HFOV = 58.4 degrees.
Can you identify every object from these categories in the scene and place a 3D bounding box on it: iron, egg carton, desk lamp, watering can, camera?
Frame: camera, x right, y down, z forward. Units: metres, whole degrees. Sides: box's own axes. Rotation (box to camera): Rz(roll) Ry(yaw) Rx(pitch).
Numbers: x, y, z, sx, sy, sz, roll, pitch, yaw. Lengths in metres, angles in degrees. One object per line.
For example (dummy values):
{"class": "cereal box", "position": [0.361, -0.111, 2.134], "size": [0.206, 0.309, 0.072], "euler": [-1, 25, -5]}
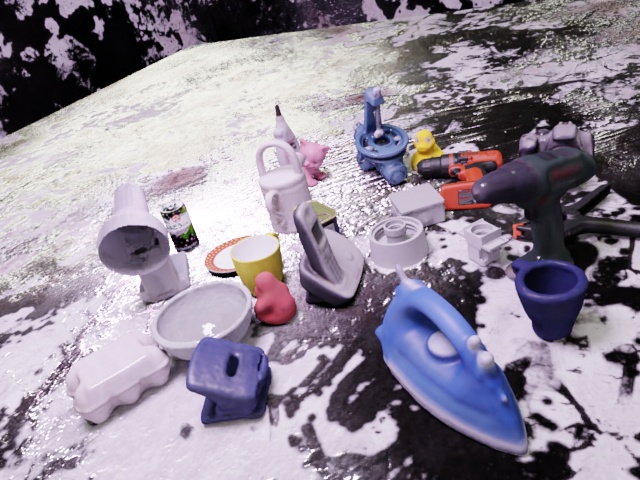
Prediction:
{"class": "iron", "position": [0.165, 0.135, 0.717], "size": [0.119, 0.142, 0.257], "euler": [-24, 31, -16]}
{"class": "egg carton", "position": [-0.308, 0.206, 0.876], "size": [0.150, 0.069, 0.107], "euler": [-31, 34, -26]}
{"class": "desk lamp", "position": [-0.327, 0.011, 1.066], "size": [0.118, 0.214, 0.202], "euler": [-18, 30, -6]}
{"class": "watering can", "position": [-0.076, -0.123, 1.202], "size": [0.101, 0.194, 0.172], "euler": [-12, 30, 5]}
{"class": "camera", "position": [0.465, -0.167, 1.134], "size": [0.142, 0.101, 0.137], "euler": [1, 34, 26]}

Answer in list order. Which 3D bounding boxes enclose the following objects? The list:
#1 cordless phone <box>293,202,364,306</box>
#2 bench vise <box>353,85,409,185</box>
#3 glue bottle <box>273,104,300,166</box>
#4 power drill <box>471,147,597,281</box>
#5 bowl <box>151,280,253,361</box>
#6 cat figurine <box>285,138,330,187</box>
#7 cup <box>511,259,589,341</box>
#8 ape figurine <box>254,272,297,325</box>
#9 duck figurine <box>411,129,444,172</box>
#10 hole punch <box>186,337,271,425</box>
{"class": "cordless phone", "position": [0.009, 0.003, 0.962], "size": [0.094, 0.185, 0.147], "euler": [-5, 32, 17]}
{"class": "bench vise", "position": [0.113, -0.248, 1.304], "size": [0.122, 0.220, 0.206], "euler": [-31, 34, -26]}
{"class": "glue bottle", "position": [-0.090, -0.262, 1.462], "size": [0.037, 0.173, 0.078], "euler": [5, 36, 31]}
{"class": "power drill", "position": [0.326, -0.037, 0.868], "size": [0.230, 0.209, 0.075], "euler": [-28, 33, -22]}
{"class": "bowl", "position": [-0.180, 0.141, 0.924], "size": [0.167, 0.075, 0.167], "euler": [-11, 30, 7]}
{"class": "cat figurine", "position": [-0.034, -0.196, 1.381], "size": [0.127, 0.118, 0.067], "euler": [11, 39, 37]}
{"class": "cup", "position": [0.308, 0.083, 0.789], "size": [0.092, 0.095, 0.117], "euler": [-24, 31, -16]}
{"class": "ape figurine", "position": [-0.081, 0.091, 0.948], "size": [0.078, 0.092, 0.075], "euler": [-34, 35, -30]}
{"class": "duck figurine", "position": [0.245, -0.214, 1.323], "size": [0.077, 0.086, 0.105], "euler": [0, 33, 23]}
{"class": "hole punch", "position": [-0.124, 0.189, 0.803], "size": [0.101, 0.091, 0.108], "euler": [-10, 30, 8]}
